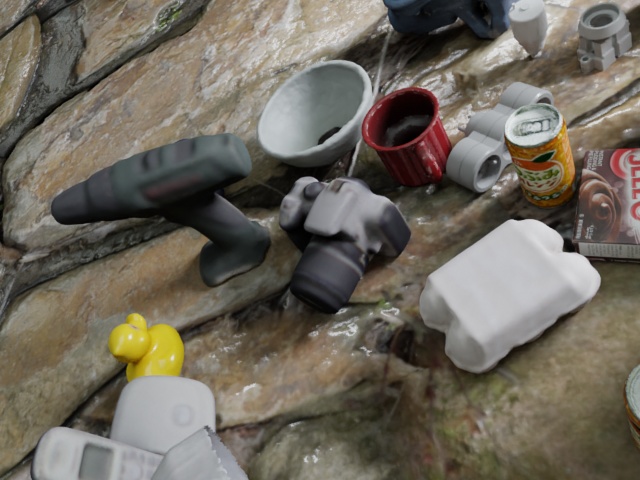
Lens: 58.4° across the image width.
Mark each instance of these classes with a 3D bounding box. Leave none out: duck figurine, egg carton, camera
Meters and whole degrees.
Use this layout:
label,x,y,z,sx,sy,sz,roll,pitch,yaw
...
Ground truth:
label,x,y,z,sx,sy,sz,roll,pitch,yaw
duck figurine,-0.218,0.138,0.691,0.077,0.086,0.104,-20,51,19
egg carton,0.169,0.050,0.529,0.150,0.070,0.107,-37,48,4
camera,0.006,0.002,0.639,0.142,0.101,0.137,15,68,37

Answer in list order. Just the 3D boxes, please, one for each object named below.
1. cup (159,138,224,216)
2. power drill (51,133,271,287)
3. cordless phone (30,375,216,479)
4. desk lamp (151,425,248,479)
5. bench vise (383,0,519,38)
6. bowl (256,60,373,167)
label,x,y,z,sx,sy,sz,roll,pitch,yaw
cup,-0.184,-0.070,0.808,0.091,0.095,0.118,4,62,33
power drill,-0.165,-0.030,0.692,0.229,0.209,0.075,-26,49,13
cordless phone,-0.189,0.194,0.568,0.094,0.186,0.147,-20,51,18
desk lamp,-0.097,0.263,0.445,0.203,0.214,0.117,-44,47,-2
bench vise,0.157,-0.363,0.719,0.206,0.220,0.121,-7,56,27
bowl,0.003,-0.156,0.768,0.167,0.075,0.167,-16,52,22
